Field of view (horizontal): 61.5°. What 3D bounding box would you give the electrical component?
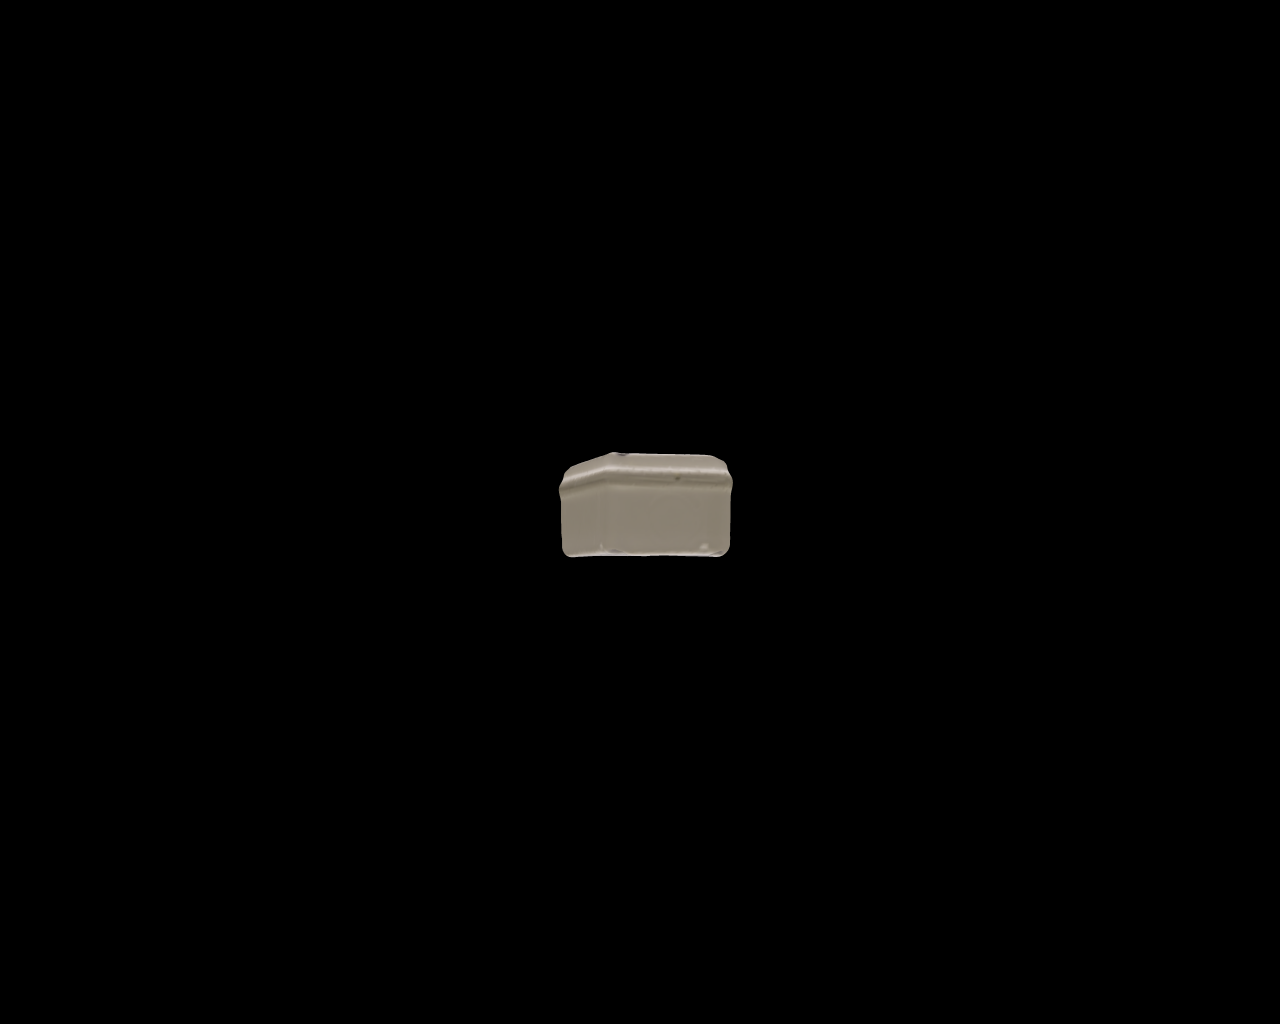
[{"bbox_3d":[0.001,-0.003,0.650,0.078,0.057,0.113,1,-2,-19],"label":"electrical component"}]
